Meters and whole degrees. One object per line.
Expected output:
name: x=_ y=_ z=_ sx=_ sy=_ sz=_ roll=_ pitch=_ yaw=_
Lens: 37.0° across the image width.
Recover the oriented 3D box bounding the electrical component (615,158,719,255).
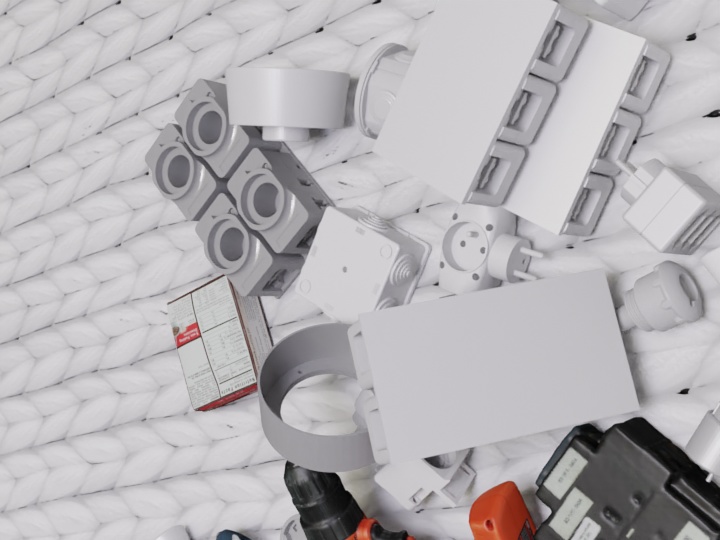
electrical component: x=0.212 y=-0.053 z=0.763 sx=0.076 sy=0.066 sz=0.047 roll=48 pitch=114 yaw=26

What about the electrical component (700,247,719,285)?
electrical component: x=0.269 y=0.011 z=0.739 sx=0.044 sy=0.044 sz=0.065 roll=-31 pitch=77 yaw=30

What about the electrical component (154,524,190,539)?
electrical component: x=-0.171 y=0.285 z=1.039 sx=0.065 sy=0.044 sz=0.044 roll=48 pitch=115 yaw=20

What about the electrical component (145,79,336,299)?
electrical component: x=-0.114 y=-0.076 z=0.994 sx=0.105 sy=0.060 sz=0.186 roll=-50 pitch=63 yaw=23

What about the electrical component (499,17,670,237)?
electrical component: x=0.156 y=-0.110 z=0.806 sx=0.089 sy=0.062 sz=0.150 roll=31 pitch=106 yaw=31

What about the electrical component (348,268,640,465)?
electrical component: x=0.094 y=0.071 z=0.783 sx=0.060 sy=0.186 sz=0.105 roll=133 pitch=126 yaw=-74

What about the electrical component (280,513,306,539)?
electrical component: x=-0.034 y=0.237 z=0.940 sx=0.055 sy=0.047 sz=0.055 roll=-1 pitch=89 yaw=35

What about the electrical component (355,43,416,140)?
electrical component: x=0.035 y=-0.142 z=0.881 sx=0.051 sy=0.080 sz=0.080 roll=22 pitch=101 yaw=28

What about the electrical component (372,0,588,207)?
electrical component: x=0.087 y=-0.131 z=0.776 sx=0.089 sy=0.062 sz=0.150 roll=34 pitch=108 yaw=31

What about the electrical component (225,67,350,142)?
electrical component: x=-0.064 y=-0.142 z=0.935 sx=0.108 sy=0.108 sz=0.060 roll=8 pitch=99 yaw=35

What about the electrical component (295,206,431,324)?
electrical component: x=0.000 y=0.000 z=0.920 sx=0.100 sy=0.048 sz=0.099 roll=31 pitch=106 yaw=31

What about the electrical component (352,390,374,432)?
electrical component: x=0.014 y=0.122 z=0.911 sx=0.043 sy=0.043 sz=0.062 roll=40 pitch=112 yaw=29

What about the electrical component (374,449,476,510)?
electrical component: x=0.048 y=0.158 z=0.875 sx=0.081 sy=0.042 sz=0.063 roll=41 pitch=132 yaw=4

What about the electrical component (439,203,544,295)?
electrical component: x=0.108 y=-0.013 z=0.848 sx=0.079 sy=0.044 sz=0.077 roll=20 pitch=101 yaw=33

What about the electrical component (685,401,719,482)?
electrical component: x=0.258 y=0.108 z=0.743 sx=0.040 sy=0.040 sz=0.078 roll=36 pitch=109 yaw=30

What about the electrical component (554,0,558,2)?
electrical component: x=0.100 y=-0.202 z=0.838 sx=0.083 sy=0.076 sz=0.047 roll=-33 pitch=71 yaw=30

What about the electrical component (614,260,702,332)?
electrical component: x=0.211 y=0.025 z=0.777 sx=0.062 sy=0.048 sz=0.048 roll=-33 pitch=71 yaw=38

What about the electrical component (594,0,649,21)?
electrical component: x=0.181 y=-0.225 z=0.791 sx=0.096 sy=0.062 sz=0.061 roll=50 pitch=115 yaw=25
